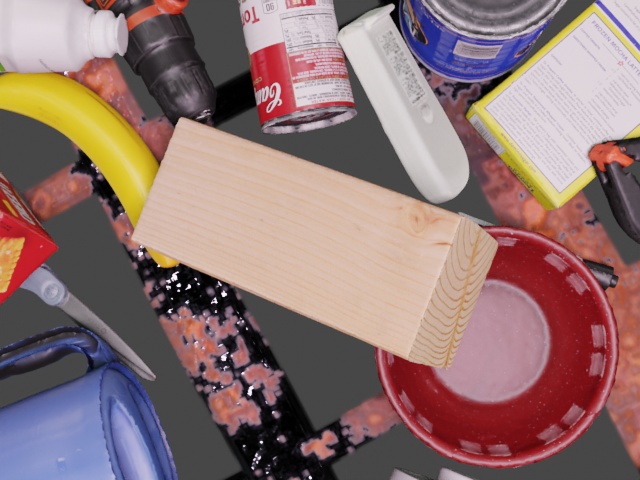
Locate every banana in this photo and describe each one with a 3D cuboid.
[{"bbox_3d":[-0.162,-0.064,0.761,0.198,0.037,0.070,38,109,5],"label":"banana"}]

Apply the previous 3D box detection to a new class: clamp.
[{"bbox_3d":[0.262,-0.028,0.721,0.171,0.039,0.120,37,81,-18],"label":"clamp"}]

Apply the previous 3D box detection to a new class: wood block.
[{"bbox_3d":[-0.004,0.001,0.688,0.206,0.090,0.091,21,88,25],"label":"wood block"}]

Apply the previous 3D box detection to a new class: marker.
[{"bbox_3d":[0.151,0.009,0.750,0.121,0.020,0.020,20,89,3],"label":"marker"}]

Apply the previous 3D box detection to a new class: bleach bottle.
[{"bbox_3d":[-0.253,-0.142,0.725,0.251,0.102,0.068,3,92,6],"label":"bleach bottle"}]

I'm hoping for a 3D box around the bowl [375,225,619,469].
[{"bbox_3d":[0.118,0.071,0.732,0.162,0.055,0.162,0,88,3],"label":"bowl"}]

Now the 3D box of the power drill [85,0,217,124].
[{"bbox_3d":[-0.083,-0.191,0.704,0.188,0.057,0.184,-37,79,35],"label":"power drill"}]

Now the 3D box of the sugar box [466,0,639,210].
[{"bbox_3d":[0.198,-0.112,0.740,0.176,0.048,0.093,-40,89,-2],"label":"sugar box"}]

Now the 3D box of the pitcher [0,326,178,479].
[{"bbox_3d":[-0.226,0.170,0.717,0.243,0.149,0.145,-19,112,5],"label":"pitcher"}]

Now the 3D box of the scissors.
[{"bbox_3d":[-0.211,0.042,0.768,0.096,0.016,0.202,-34,87,3],"label":"scissors"}]

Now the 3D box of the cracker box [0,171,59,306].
[{"bbox_3d":[-0.304,0.018,0.714,0.213,0.072,0.164,-44,59,0],"label":"cracker box"}]

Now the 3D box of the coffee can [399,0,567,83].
[{"bbox_3d":[0.105,-0.166,0.697,0.103,0.140,0.103,0,88,3],"label":"coffee can"}]

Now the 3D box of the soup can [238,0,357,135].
[{"bbox_3d":[-0.016,-0.130,0.738,0.068,0.068,0.102,-11,87,2],"label":"soup can"}]
